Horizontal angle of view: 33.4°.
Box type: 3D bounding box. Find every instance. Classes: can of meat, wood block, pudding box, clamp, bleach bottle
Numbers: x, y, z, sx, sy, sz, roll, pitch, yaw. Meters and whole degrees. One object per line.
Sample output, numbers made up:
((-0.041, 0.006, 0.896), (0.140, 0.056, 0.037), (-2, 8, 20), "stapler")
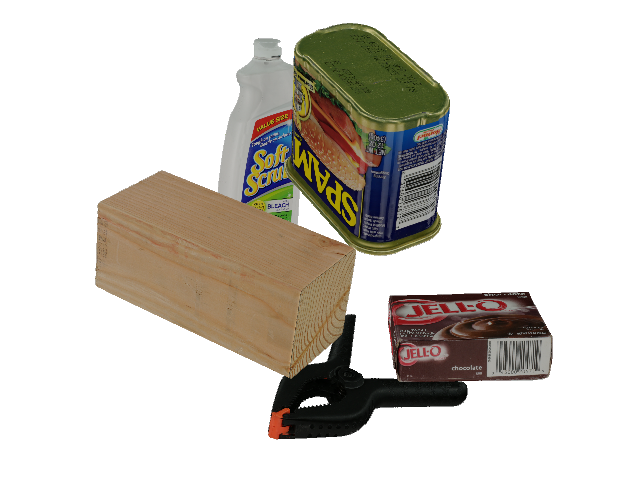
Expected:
((0.024, -0.056, 0.573), (0.057, 0.084, 0.102), (-19, 45, -24), "can of meat")
((-0.084, 0.025, 0.916), (0.206, 0.090, 0.090), (22, 32, 24), "wood block")
((0.109, 0.070, 0.798), (0.113, 0.039, 0.090), (0, 19, 0), "pudding box")
((0.035, 0.147, 1.041), (0.165, 0.036, 0.209), (25, 31, 28), "clamp")
((-0.072, -0.102, 1.216), (0.102, 0.251, 0.068), (-6, 21, -24), "bleach bottle")
